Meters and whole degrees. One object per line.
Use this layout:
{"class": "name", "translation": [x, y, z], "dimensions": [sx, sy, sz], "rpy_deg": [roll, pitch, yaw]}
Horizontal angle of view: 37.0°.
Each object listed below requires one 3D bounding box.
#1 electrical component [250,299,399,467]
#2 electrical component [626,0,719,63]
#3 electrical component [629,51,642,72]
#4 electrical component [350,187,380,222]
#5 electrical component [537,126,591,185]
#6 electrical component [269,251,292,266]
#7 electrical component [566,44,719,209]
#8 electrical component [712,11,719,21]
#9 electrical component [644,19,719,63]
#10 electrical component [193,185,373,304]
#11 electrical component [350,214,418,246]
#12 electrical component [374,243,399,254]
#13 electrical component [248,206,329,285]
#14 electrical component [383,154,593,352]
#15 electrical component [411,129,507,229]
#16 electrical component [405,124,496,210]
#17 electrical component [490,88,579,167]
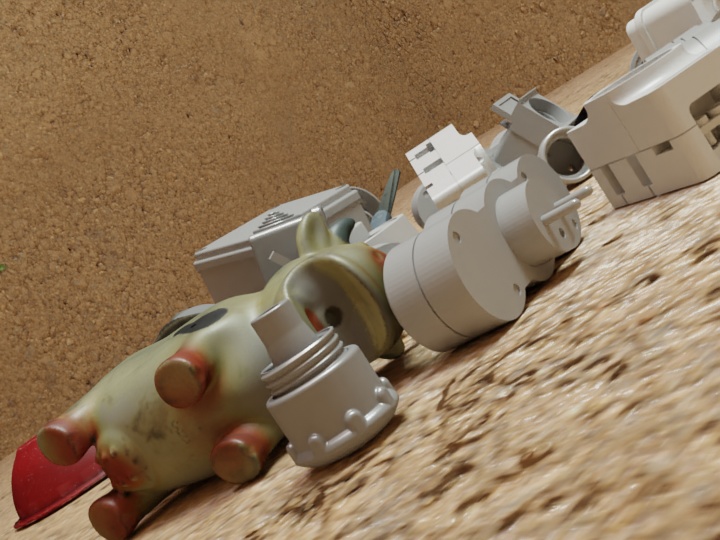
{"class": "electrical component", "translation": [-0.018, 0.041, 0.414], "dimensions": [0.048, 0.062, 0.048], "rpy_deg": [-33, 4, 3]}
{"class": "electrical component", "translation": [0.249, -0.170, 0.754], "dimensions": [0.113, 0.078, 0.057], "rpy_deg": [-36, 8, -36]}
{"class": "electrical component", "translation": [0.240, -0.156, 0.839], "dimensions": [0.055, 0.055, 0.047], "rpy_deg": [-32, 0, 21]}
{"class": "electrical component", "translation": [-0.015, -0.031, 1.058], "dimensions": [0.064, 0.099, 0.099], "rpy_deg": [-19, 13, 48]}
{"class": "electrical component", "translation": [0.145, -0.079, 0.766], "dimensions": [0.040, 0.040, 0.046], "rpy_deg": [-33, -2, -3]}
{"class": "electrical component", "translation": [-0.020, 0.021, 0.606], "dimensions": [0.063, 0.081, 0.042], "rpy_deg": [-62, 5, -2]}
{"class": "electrical component", "translation": [0.148, -0.072, 0.527], "dimensions": [0.050, 0.055, 0.089], "rpy_deg": [-34, 4, -16]}
{"class": "electrical component", "translation": [0.266, -0.156, 0.635], "dimensions": [0.074, 0.052, 0.138], "rpy_deg": [-37, 6, -40]}
{"class": "electrical component", "translation": [0.184, -0.102, 0.623], "dimensions": [0.074, 0.052, 0.138], "rpy_deg": [-34, 4, 13]}
{"class": "electrical component", "translation": [-0.061, -0.017, 0.882], "dimensions": [0.109, 0.056, 0.109], "rpy_deg": [-12, 17, 47]}
{"class": "electrical component", "translation": [0.000, 0.000, 0.790], "dimensions": [0.108, 0.060, 0.108], "rpy_deg": [-33, 4, 3]}
{"class": "electrical component", "translation": [0.022, 0.004, 0.690], "dimensions": [0.043, 0.043, 0.081], "rpy_deg": [-33, 4, -4]}
{"class": "electrical component", "translation": [-0.032, 0.009, 0.677], "dimensions": [0.048, 0.099, 0.099], "rpy_deg": [-20, 4, 0]}
{"class": "electrical component", "translation": [0.072, -0.018, 0.489], "dimensions": [0.074, 0.052, 0.138], "rpy_deg": [-30, 5, 35]}
{"class": "electrical component", "translation": [0.112, -0.082, 0.959], "dimensions": [0.138, 0.052, 0.074], "rpy_deg": [-33, 4, -5]}
{"class": "electrical component", "translation": [0.083, -0.076, 0.889], "dimensions": [0.056, 0.050, 0.089], "rpy_deg": [-33, 34, 6]}
{"class": "electrical component", "translation": [0.145, -0.110, 0.900], "dimensions": [0.042, 0.081, 0.063], "rpy_deg": [-38, -22, -56]}
